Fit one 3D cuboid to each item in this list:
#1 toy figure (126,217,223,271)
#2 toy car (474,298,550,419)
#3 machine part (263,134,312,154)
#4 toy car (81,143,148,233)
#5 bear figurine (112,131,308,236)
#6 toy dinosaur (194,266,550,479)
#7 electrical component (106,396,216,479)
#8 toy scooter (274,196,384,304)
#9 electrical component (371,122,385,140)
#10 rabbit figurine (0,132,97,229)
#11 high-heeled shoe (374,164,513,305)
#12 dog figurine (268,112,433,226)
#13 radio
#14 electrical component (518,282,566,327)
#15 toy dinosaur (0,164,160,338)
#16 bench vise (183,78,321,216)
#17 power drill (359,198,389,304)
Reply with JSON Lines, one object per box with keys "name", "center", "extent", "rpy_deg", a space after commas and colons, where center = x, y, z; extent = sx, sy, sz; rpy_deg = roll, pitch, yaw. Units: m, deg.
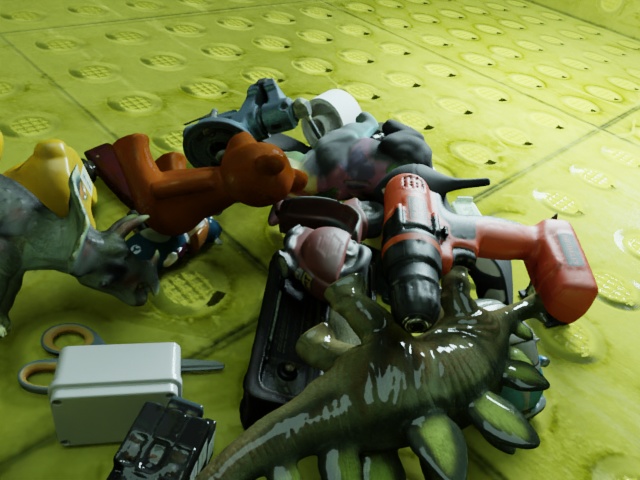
{"name": "toy figure", "center": [-0.190, 0.001, 0.706], "extent": [0.154, 0.058, 0.064], "rpy_deg": [-31, 80, -43]}
{"name": "toy car", "center": [0.194, 0.121, 0.614], "extent": [0.109, 0.102, 0.162], "rpy_deg": [-7, 43, -23]}
{"name": "machine part", "center": [-0.055, -0.159, 0.955], "extent": [0.139, 0.039, 0.084], "rpy_deg": [32, 47, 22]}
{"name": "toy car", "center": [-0.272, -0.076, 0.784], "extent": [0.202, 0.053, 0.089], "rpy_deg": [38, 56, 25]}
{"name": "bear figurine", "center": [-0.124, -0.083, 0.633], "extent": [0.196, 0.120, 0.132], "rpy_deg": [-23, 76, 17]}
{"name": "toy dinosaur", "center": [0.065, 0.127, 0.462], "extent": [0.471, 0.105, 0.199], "rpy_deg": [-17, 50, -24]}
{"name": "electrical component", "center": [-0.130, 0.197, 0.428], "extent": [0.058, 0.114, 0.134], "rpy_deg": [19, 38, 2]}
{"name": "toy scooter", "center": [-0.001, -0.002, 0.623], "extent": [0.135, 0.075, 0.184], "rpy_deg": [15, 36, 7]}
{"name": "electrical component", "center": [0.108, -0.181, 0.906], "extent": [0.094, 0.021, 0.063], "rpy_deg": [-23, 36, -34]}
{"name": "rabbit figurine", "center": [-0.388, -0.056, 0.674], "extent": [0.173, 0.162, 0.122], "rpy_deg": [-13, 54, -2]}
{"name": "high-heeled shoe", "center": [0.160, 0.020, 0.680], "extent": [0.145, 0.248, 0.086], "rpy_deg": [-7, 20, 27]}
{"name": "dog figurine", "center": [0.025, -0.086, 0.739], "extent": [0.219, 0.108, 0.192], "rpy_deg": [-30, 43, -32]}
{"name": "radio", "center": [-0.007, 0.110, 0.600], "extent": [0.131, 0.073, 0.230], "rpy_deg": [10, 38, -2]}
{"name": "electrical component", "center": [0.321, 0.051, 0.719], "extent": [0.048, 0.119, 0.075], "rpy_deg": [-6, 39, -20]}
{"name": "toy dinosaur", "center": [-0.375, -0.019, 0.565], "extent": [0.405, 0.131, 0.192], "rpy_deg": [21, 76, 1]}
{"name": "bench vise", "center": [-0.118, -0.137, 0.823], "extent": [0.224, 0.128, 0.241], "rpy_deg": [-4, 51, 10]}
{"name": "power drill", "center": [0.104, -0.005, 0.779], "extent": [0.232, 0.085, 0.207], "rpy_deg": [27, 34, 19]}
